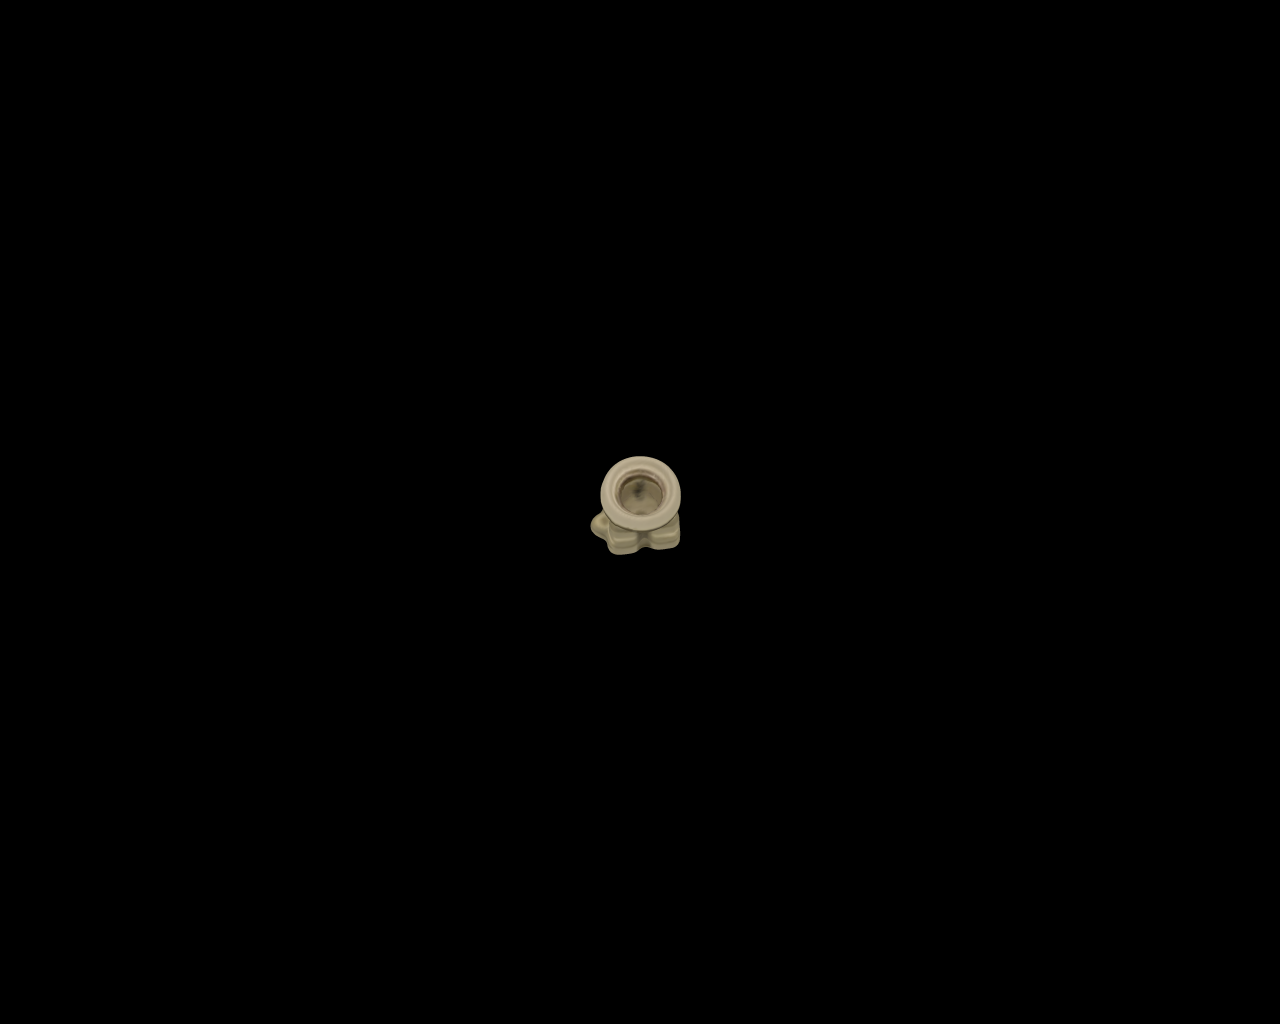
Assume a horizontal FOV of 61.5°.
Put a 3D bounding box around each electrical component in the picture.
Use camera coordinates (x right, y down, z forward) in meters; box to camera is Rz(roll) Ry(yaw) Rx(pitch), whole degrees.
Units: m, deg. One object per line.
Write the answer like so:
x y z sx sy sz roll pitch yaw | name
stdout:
0.001 -0.003 0.650 0.066 0.048 0.055 -8 -23 -3 | electrical component
